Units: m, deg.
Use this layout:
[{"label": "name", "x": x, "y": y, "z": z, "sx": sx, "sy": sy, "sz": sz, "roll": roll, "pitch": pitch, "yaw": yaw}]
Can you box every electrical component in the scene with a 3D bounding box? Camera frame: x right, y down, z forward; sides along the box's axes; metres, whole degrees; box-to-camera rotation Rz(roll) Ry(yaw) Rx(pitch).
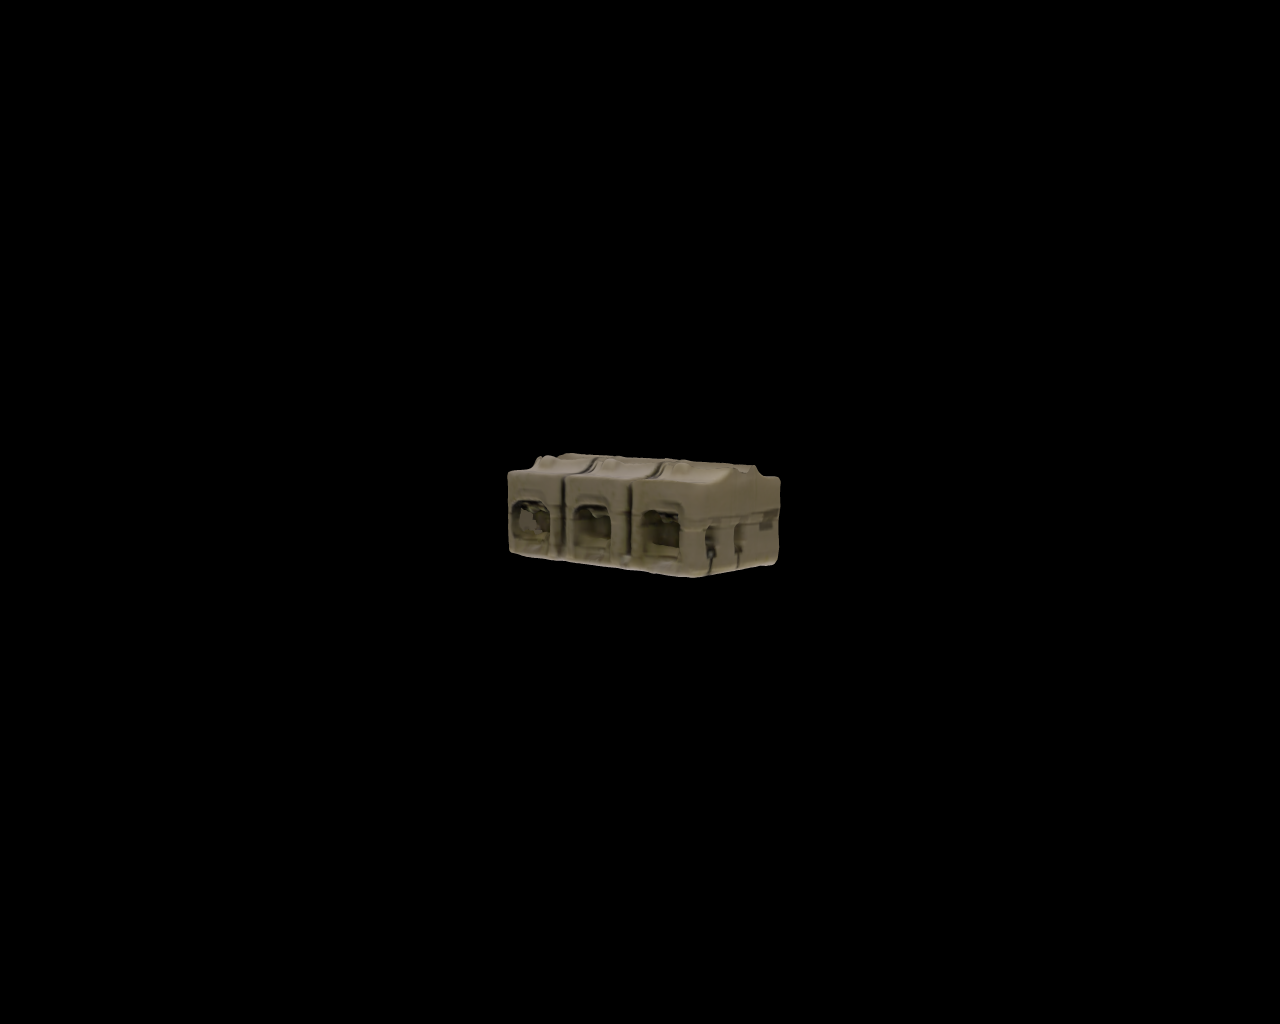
[{"label": "electrical component", "x": 0.001, "y": -0.003, "z": 0.650, "sx": 0.150, "sy": 0.061, "sz": 0.089, "roll": 5, "pitch": 8, "yaw": 40}]
